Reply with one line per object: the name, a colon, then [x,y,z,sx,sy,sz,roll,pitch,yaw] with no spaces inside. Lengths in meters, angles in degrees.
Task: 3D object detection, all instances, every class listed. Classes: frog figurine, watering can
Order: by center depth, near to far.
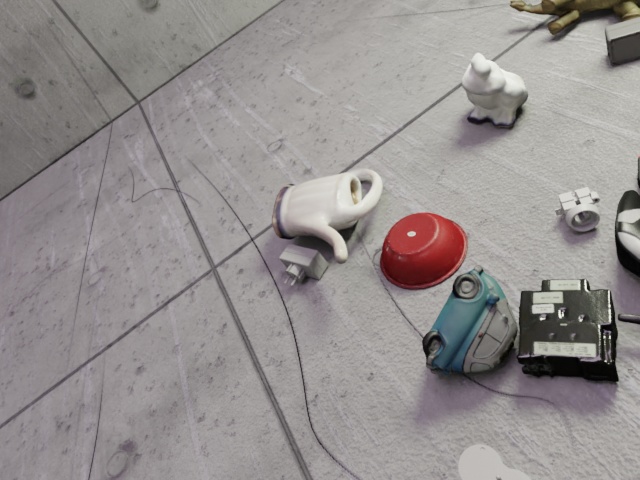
watering can: [0.003,-0.051,1.008,0.223,0.102,0.355,-11,27,25]
frog figurine: [0.340,-0.314,1.028,0.123,0.156,0.140,-32,38,1]
